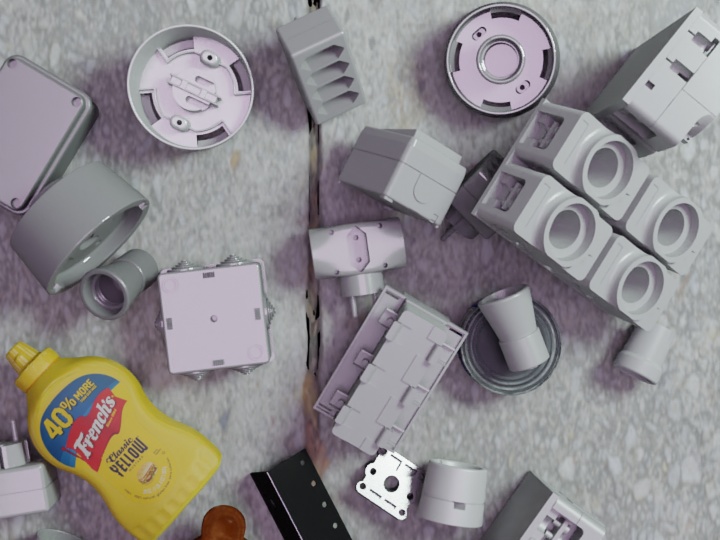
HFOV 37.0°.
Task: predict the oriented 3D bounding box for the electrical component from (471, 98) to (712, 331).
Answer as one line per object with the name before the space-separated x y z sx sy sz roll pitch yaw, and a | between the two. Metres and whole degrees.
electrical component | 0.193 -0.039 0.858 0.186 0.060 0.105 32 89 -34

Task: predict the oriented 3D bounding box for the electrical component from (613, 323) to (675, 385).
electrical component | 0.244 0.069 0.918 0.040 0.040 0.046 27 84 -3

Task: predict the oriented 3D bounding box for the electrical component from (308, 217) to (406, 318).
electrical component | 0.000 0.000 0.901 0.077 0.043 0.079 -8 92 -3

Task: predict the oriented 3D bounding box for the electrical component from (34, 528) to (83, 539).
electrical component | -0.276 0.252 0.889 0.079 0.043 0.077 20 90 -4

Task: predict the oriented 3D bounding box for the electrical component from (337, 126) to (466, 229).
electrical component | 0.032 -0.081 0.880 0.062 0.096 0.061 27 89 -33

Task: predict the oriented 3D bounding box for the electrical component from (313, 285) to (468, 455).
electrical component | 0.024 0.086 0.882 0.079 0.063 0.121 30 100 -3

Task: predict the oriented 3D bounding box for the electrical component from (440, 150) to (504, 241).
electrical component | 0.096 -0.052 0.899 0.047 0.065 0.077 45 118 -3

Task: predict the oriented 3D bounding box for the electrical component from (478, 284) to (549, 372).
electrical component | 0.128 0.049 0.875 0.044 0.044 0.065 -22 97 -3

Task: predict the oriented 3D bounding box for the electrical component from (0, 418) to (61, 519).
electrical component | -0.289 0.161 0.885 0.066 0.047 0.076 -9 92 -3

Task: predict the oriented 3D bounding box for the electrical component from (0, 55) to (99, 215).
electrical component | -0.275 -0.108 0.877 0.078 0.057 0.113 31 89 -3

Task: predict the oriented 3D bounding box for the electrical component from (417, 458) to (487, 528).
electrical component | 0.079 0.186 0.903 0.055 0.055 0.047 10 87 -3

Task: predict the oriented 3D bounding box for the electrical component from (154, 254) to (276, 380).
electrical component | -0.120 0.039 0.892 0.100 0.048 0.099 -7 92 -3

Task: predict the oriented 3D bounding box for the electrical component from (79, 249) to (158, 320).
electrical component | -0.193 0.008 0.878 0.044 0.065 0.044 6 113 16

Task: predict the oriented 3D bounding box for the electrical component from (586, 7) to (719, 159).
electrical component | 0.239 -0.139 0.858 0.062 0.150 0.089 39 89 -2

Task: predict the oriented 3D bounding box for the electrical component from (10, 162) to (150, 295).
electrical component | -0.229 -0.039 0.858 0.108 0.108 0.060 -45 87 -2

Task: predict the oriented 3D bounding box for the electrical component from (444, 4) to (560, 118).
electrical component | 0.120 -0.177 0.906 0.099 0.064 0.099 1 100 8

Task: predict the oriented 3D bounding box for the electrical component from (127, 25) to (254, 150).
electrical component | -0.136 -0.146 0.880 0.099 0.064 0.099 0 91 -3

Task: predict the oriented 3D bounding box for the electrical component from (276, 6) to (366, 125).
electrical component | -0.038 -0.179 0.886 0.047 0.083 0.075 -25 54 -2

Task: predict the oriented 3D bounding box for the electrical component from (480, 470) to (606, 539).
electrical component | 0.131 0.252 0.889 0.062 0.089 0.150 36 89 -3
